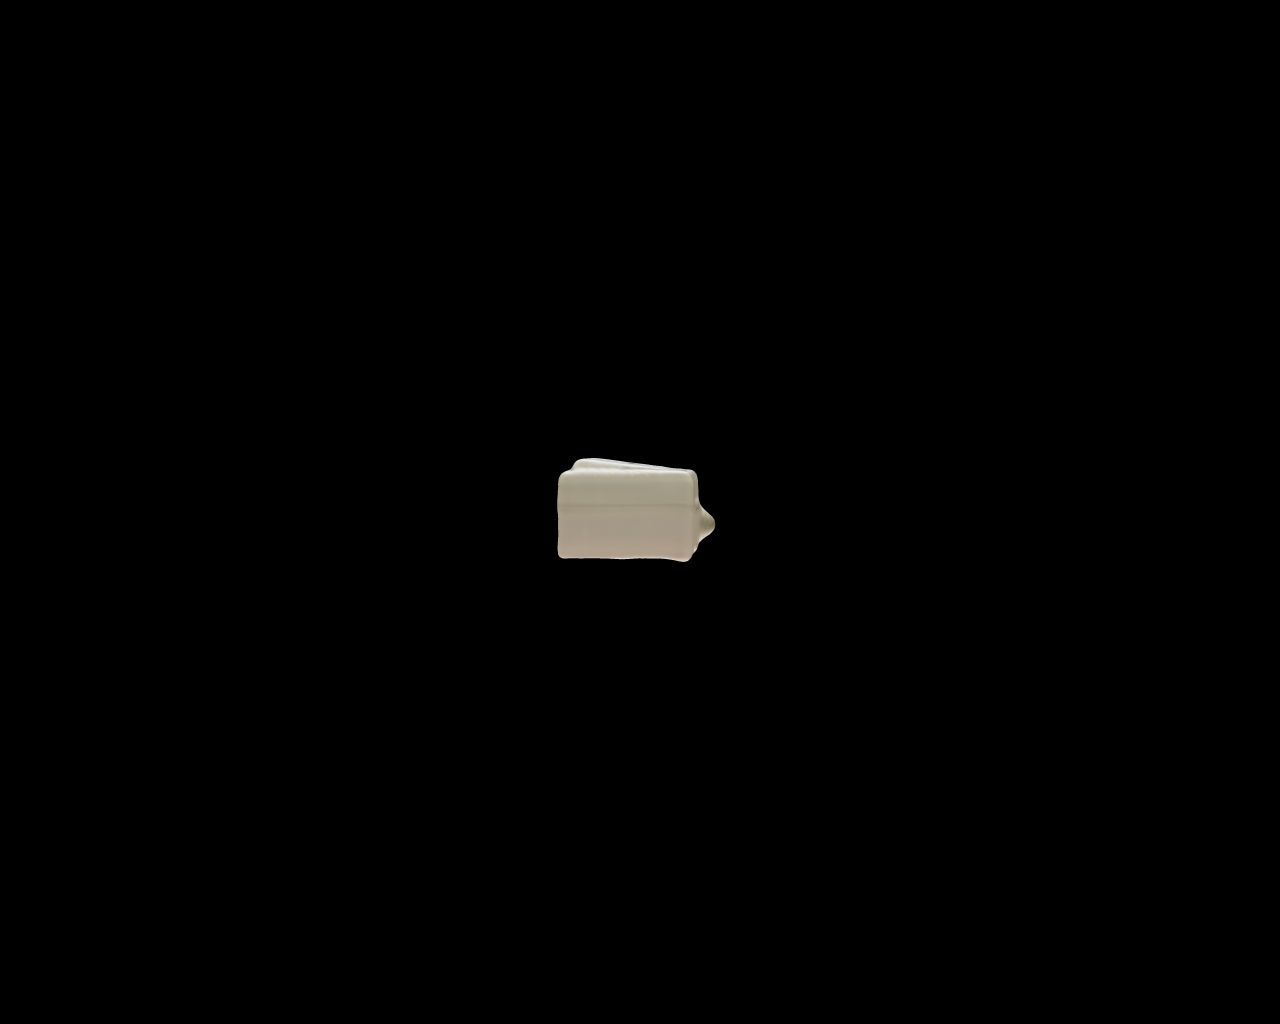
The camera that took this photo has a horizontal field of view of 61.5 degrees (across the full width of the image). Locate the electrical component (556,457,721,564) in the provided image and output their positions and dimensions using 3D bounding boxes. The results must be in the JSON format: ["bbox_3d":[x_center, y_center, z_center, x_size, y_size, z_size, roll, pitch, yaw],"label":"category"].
[{"bbox_3d":[0.001,-0.003,0.650,0.096,0.061,0.062,0,4,7],"label":"electrical component"}]
